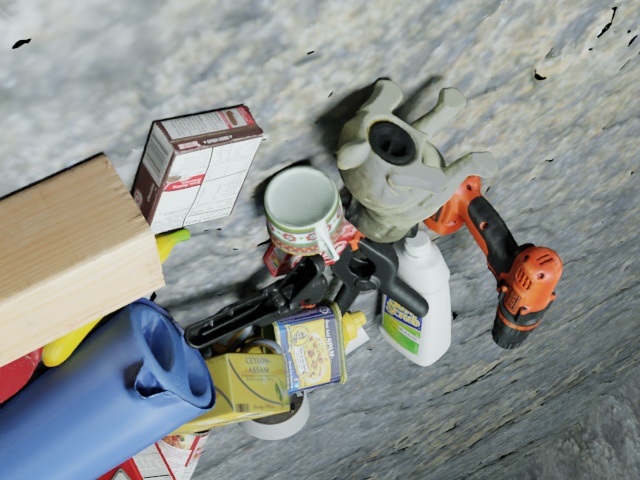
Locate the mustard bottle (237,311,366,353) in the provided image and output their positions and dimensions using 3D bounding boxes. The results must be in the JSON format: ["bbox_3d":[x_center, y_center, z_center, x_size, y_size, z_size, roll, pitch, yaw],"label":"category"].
[{"bbox_3d":[-0.027,0.137,1.324,0.191,0.058,0.096,-27,133,-18],"label":"mustard bottle"}]

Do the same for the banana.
[{"bbox_3d":[-0.203,0.056,0.993,0.198,0.037,0.069,-40,154,13],"label":"banana"}]

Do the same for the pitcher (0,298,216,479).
[{"bbox_3d":[-0.233,0.174,1.082,0.243,0.145,0.149,-35,144,11],"label":"pitcher"}]

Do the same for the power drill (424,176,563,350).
[{"bbox_3d":[0.197,0.021,1.239,0.057,0.188,0.184,-25,152,-23],"label":"power drill"}]

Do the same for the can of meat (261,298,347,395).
[{"bbox_3d":[-0.020,0.127,1.256,0.083,0.058,0.102,-11,104,-22],"label":"can of meat"}]

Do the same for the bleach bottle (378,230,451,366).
[{"bbox_3d":[0.118,0.063,1.349,0.068,0.103,0.251,-40,151,-19],"label":"bleach bottle"}]

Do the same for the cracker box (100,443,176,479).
[{"bbox_3d":[-0.231,0.338,1.256,0.164,0.214,0.072,-45,153,22],"label":"cracker box"}]

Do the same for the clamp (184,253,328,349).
[{"bbox_3d":[-0.052,0.068,1.137,0.164,0.036,0.210,-30,171,6],"label":"clamp"}]

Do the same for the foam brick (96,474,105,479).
[{"bbox_3d":[-0.284,0.242,1.183,0.053,0.078,0.051,-42,153,16],"label":"foam brick"}]

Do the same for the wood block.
[{"bbox_3d":[-0.237,0.028,0.836,0.206,0.091,0.090,-26,154,-15],"label":"wood block"}]

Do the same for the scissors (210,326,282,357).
[{"bbox_3d":[-0.107,0.153,1.245,0.202,0.096,0.016,-63,180,44],"label":"scissors"}]

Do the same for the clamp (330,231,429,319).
[{"bbox_3d":[0.047,0.044,1.240,0.120,0.039,0.171,-14,135,17],"label":"clamp"}]

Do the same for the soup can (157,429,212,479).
[{"bbox_3d":[-0.182,0.260,1.315,0.068,0.069,0.102,1,119,-51],"label":"soup can"}]

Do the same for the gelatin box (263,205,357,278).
[{"bbox_3d":[-0.007,0.001,1.140,0.089,0.030,0.073,-11,148,-39],"label":"gelatin box"}]

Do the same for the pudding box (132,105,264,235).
[{"bbox_3d":[-0.106,-0.057,0.904,0.089,0.039,0.114,-17,152,-34],"label":"pudding box"}]

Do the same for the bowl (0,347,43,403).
[{"bbox_3d":[-0.305,0.107,0.938,0.162,0.055,0.162,-27,154,-15],"label":"bowl"}]
